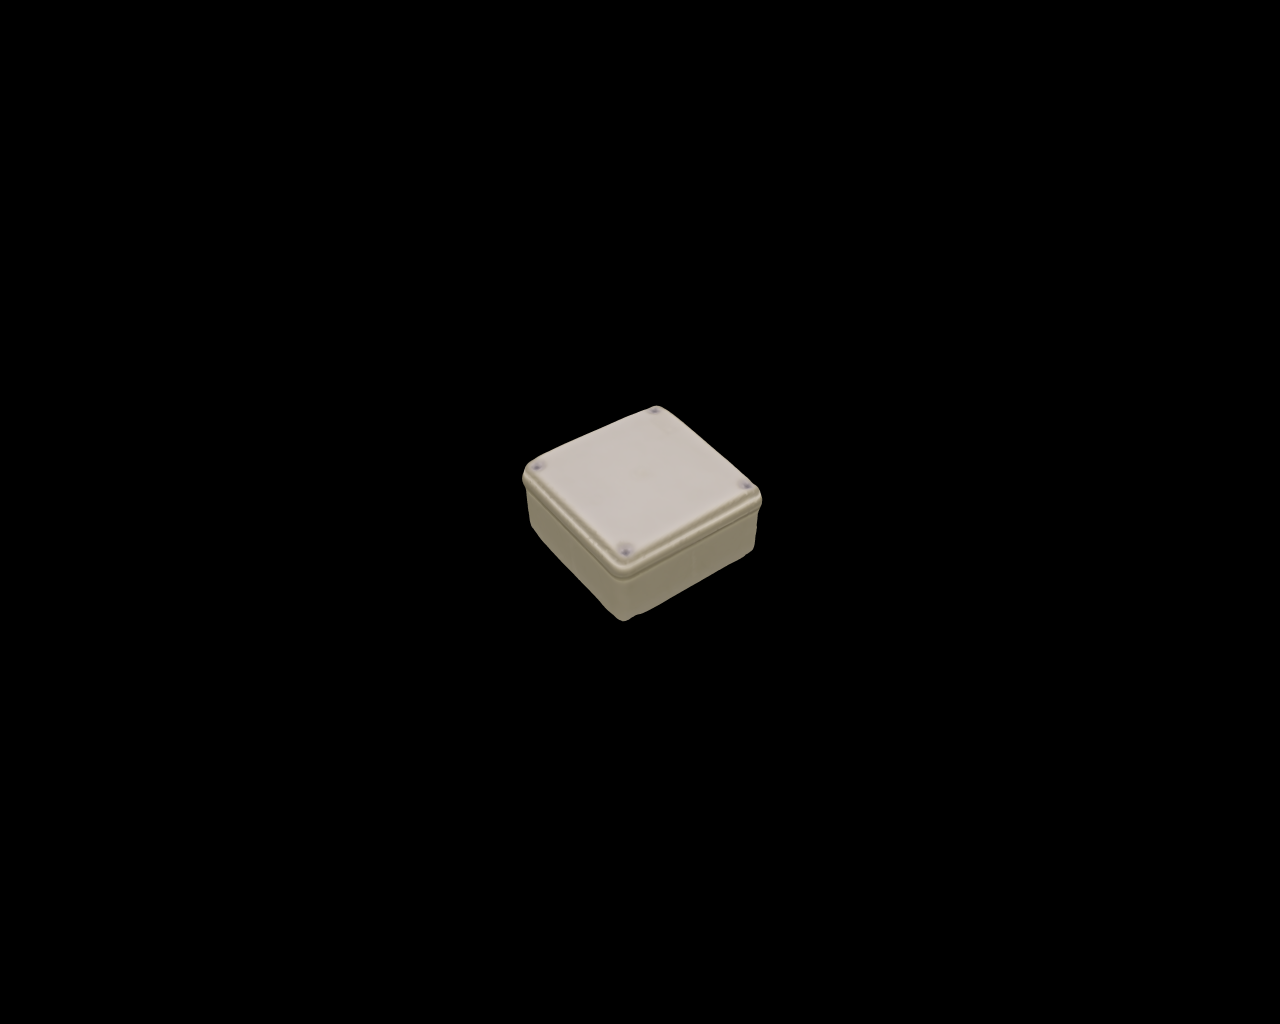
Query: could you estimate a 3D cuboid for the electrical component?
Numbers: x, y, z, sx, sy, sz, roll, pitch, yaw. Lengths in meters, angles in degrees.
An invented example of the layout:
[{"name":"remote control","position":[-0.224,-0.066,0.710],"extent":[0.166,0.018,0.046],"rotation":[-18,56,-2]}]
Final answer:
[{"name":"electrical component","position":[0.001,-0.003,0.650],"extent":[0.109,0.056,0.109],"rotation":[-27,50,-25]}]
